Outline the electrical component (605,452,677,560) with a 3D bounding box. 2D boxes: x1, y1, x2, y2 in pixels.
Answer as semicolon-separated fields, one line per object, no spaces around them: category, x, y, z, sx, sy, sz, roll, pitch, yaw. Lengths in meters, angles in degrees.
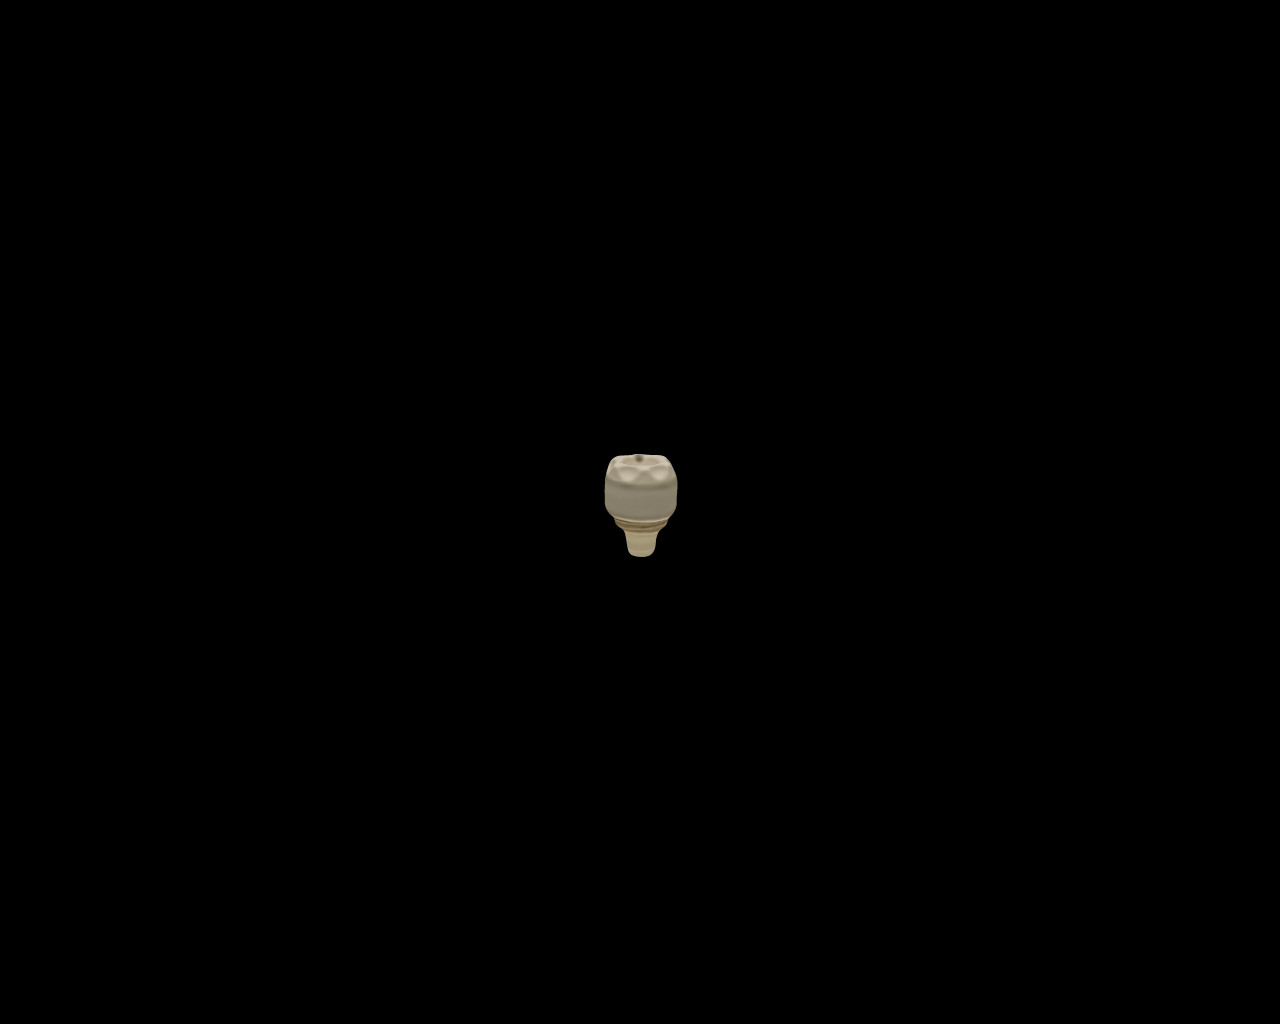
electrical component;0.001;-0.003;0.650;0.043;0.062;0.043;0;17;0
